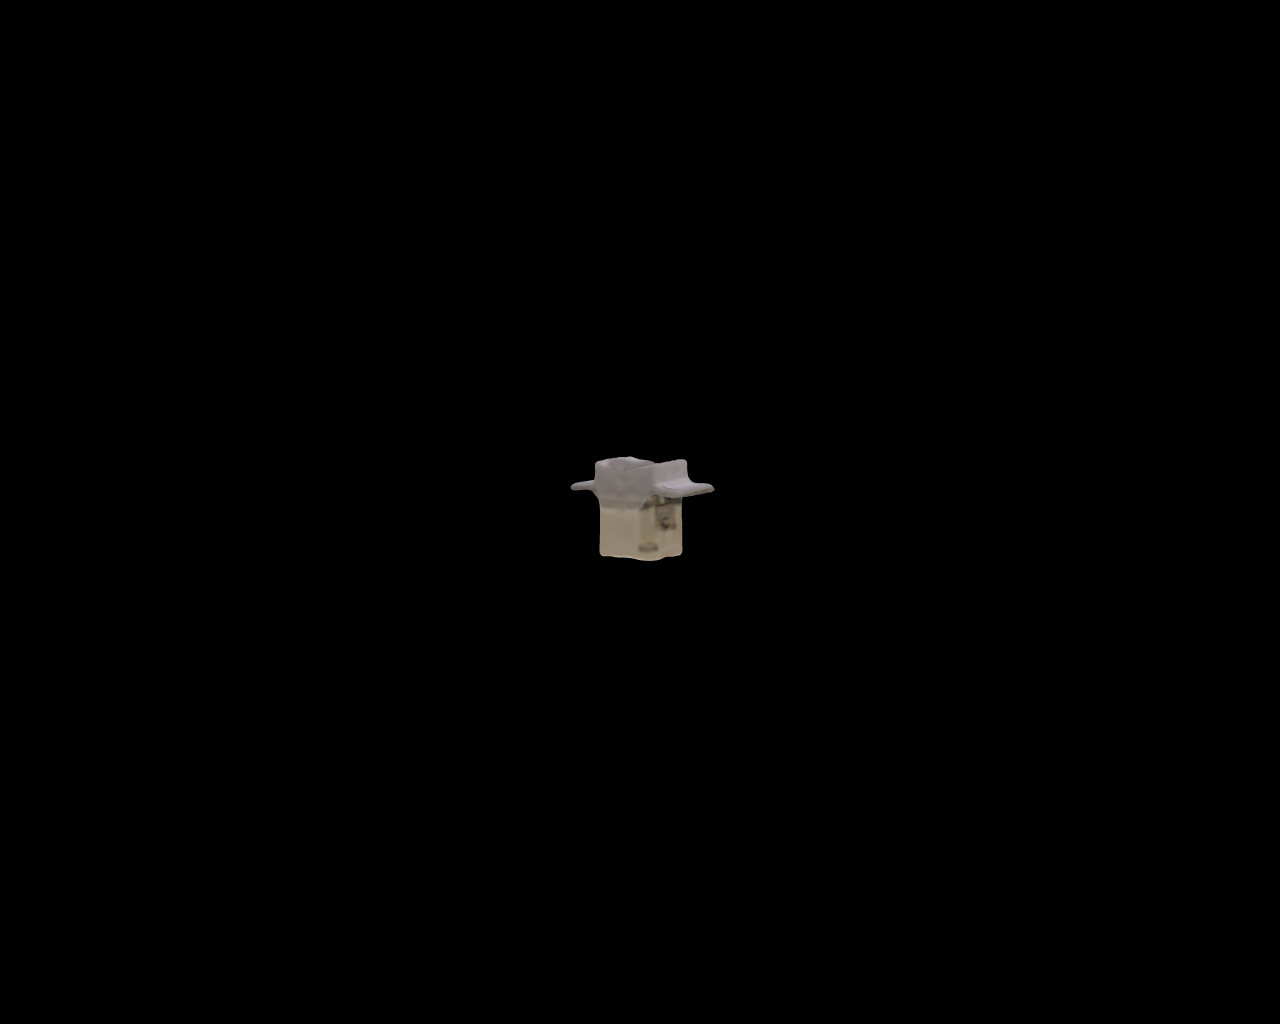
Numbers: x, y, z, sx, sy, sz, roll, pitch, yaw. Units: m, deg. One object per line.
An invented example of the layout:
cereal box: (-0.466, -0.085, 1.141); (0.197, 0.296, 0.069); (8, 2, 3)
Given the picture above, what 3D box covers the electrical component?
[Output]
electrical component: (0.001, -0.003, 0.650); (0.081, 0.063, 0.042); (6, 9, 36)
